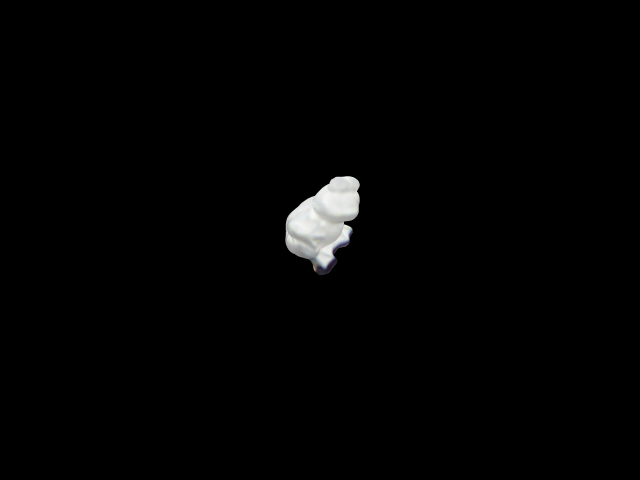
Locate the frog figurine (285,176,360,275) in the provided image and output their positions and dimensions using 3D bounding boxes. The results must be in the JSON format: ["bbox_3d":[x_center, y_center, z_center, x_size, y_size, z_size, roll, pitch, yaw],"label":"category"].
[{"bbox_3d":[0.003,-0.043,0.850,0.139,0.155,0.124,-34,55,-28],"label":"frog figurine"}]
